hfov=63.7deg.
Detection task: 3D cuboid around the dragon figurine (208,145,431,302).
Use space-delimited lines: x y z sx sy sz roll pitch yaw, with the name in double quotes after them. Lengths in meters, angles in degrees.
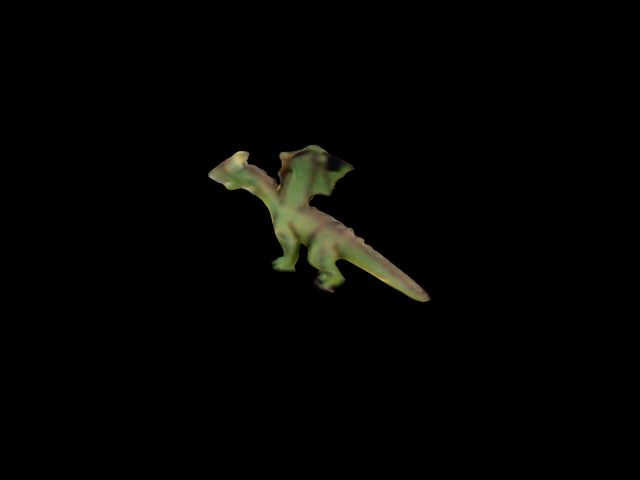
0.003 -0.043 0.850 0.412 0.237 0.125 18 49 16 "dragon figurine"
